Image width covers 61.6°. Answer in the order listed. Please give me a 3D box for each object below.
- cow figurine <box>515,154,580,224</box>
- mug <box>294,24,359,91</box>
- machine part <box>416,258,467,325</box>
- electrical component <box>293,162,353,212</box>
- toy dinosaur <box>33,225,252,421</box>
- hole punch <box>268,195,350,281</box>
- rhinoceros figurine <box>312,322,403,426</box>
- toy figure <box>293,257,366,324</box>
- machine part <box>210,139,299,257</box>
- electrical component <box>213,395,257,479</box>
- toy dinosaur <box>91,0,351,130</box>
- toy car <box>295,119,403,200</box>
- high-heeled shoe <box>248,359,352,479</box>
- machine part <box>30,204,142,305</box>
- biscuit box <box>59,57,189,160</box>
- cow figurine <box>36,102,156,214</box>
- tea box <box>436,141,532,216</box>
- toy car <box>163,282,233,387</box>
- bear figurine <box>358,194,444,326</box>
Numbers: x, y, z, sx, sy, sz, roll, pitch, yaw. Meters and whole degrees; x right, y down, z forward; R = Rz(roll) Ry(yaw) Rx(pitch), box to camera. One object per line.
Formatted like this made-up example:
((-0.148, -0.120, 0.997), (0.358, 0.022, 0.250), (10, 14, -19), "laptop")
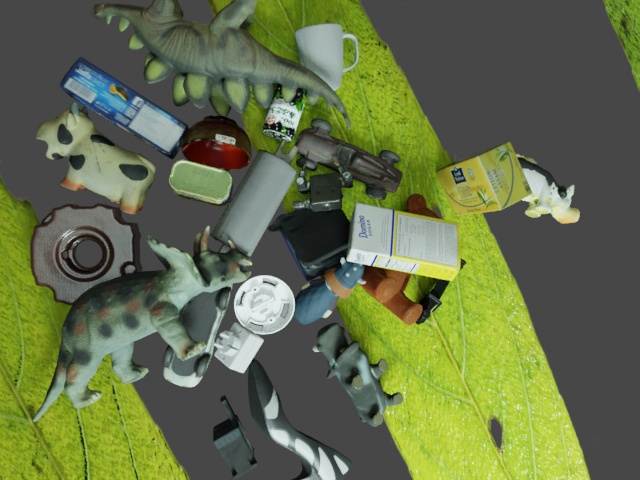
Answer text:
((0.412, -0.093, 1.004), (0.167, 0.068, 0.098), (21, 80, -10), "cow figurine")
((0.014, -0.313, 0.936), (0.109, 0.081, 0.107), (-9, 102, -17), "mug")
((0.213, 0.088, 0.967), (0.039, 0.084, 0.139), (30, 75, 15), "machine part")
((0.005, -0.091, 0.907), (0.102, 0.045, 0.078), (-1, 56, 11), "electrical component")
((-0.296, 0.119, 0.808), (0.405, 0.131, 0.192), (-24, 85, 1), "toy dinosaur")
((-0.002, -0.003, 0.930), (0.142, 0.092, 0.116), (-28, 63, -6), "hole punch")
((0.062, 0.227, 0.920), (0.073, 0.112, 0.190), (-36, 102, -25), "rhinoceros figurine")
((0.016, 0.083, 0.914), (0.154, 0.058, 0.064), (-40, 112, 18), "toy figure")
((-0.111, -0.062, 0.906), (0.079, 0.079, 0.243), (31, 86, -8), "machine part")
((-0.151, 0.325, 0.897), (0.048, 0.075, 0.119), (-29, 98, -10), "electrical component")
((-0.161, -0.303, 0.877), (0.472, 0.105, 0.198), (15, 94, 5), "toy dinosaur")
((0.054, -0.141, 0.950), (0.202, 0.053, 0.089), (23, 83, -8), "toy car")
((-0.033, 0.311, 0.923), (0.145, 0.086, 0.248), (-13, 86, -26), "high-heeled shoe")
((-0.377, 0.022, 0.872), (0.179, 0.056, 0.179), (0, 89, -9), "machine part")
((-0.316, -0.213, 0.881), (0.202, 0.063, 0.059), (32, 85, -7), "biscuit box")
((-0.360, -0.135, 0.863), (0.195, 0.085, 0.127), (25, 91, -6), "cow figurine")
((0.277, -0.100, 0.926), (0.068, 0.169, 0.098), (-26, 92, -9), "tea box")
((-0.205, 0.144, 0.900), (0.073, 0.056, 0.201), (17, 85, -2), "toy car")
((0.157, 0.027, 0.931), (0.196, 0.132, 0.120), (-46, 124, -3), "bear figurine")
